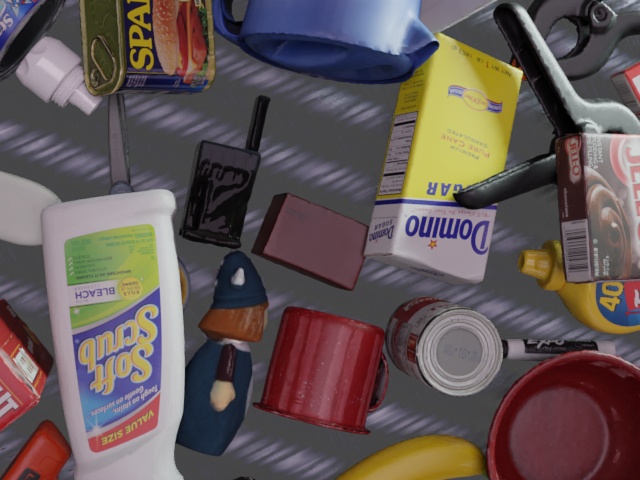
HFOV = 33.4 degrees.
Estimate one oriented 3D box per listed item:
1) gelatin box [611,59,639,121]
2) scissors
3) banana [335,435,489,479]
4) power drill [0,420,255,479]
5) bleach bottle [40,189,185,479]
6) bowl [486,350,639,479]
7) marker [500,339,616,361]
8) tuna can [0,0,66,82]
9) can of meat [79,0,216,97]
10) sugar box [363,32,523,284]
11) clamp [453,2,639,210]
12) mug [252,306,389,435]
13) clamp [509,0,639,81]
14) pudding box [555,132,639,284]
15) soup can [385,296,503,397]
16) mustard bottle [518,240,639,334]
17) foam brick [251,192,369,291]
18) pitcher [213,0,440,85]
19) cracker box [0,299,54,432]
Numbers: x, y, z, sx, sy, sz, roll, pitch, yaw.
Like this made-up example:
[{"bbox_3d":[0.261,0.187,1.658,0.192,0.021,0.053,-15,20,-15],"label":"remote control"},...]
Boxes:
[{"bbox_3d":[0.297,-0.116,0.891,0.073,0.030,0.089,-30,96,-9],"label":"gelatin box"},{"bbox_3d":[-0.136,-0.023,0.828,0.096,0.016,0.202,12,89,-11],"label":"scissors"},{"bbox_3d":[0.054,0.202,0.854,0.197,0.037,0.069,-20,94,-8],"label":"banana"},{"bbox_3d":[-0.155,0.220,0.810,0.187,0.057,0.184,38,82,-7],"label":"power drill"},{"bbox_3d":[-0.136,0.095,0.770,0.102,0.068,0.251,-9,85,-10],"label":"bleach bottle"},{"bbox_3d":[0.205,0.167,0.869,0.162,0.055,0.162,0,91,-10],"label":"bowl"},{"bbox_3d":[0.184,0.091,0.882,0.121,0.020,0.020,3,91,-10],"label":"marker"},{"bbox_3d":[-0.223,-0.158,0.775,0.033,0.086,0.086,37,85,-7],"label":"tuna can"},{"bbox_3d":[-0.127,-0.157,0.791,0.083,0.058,0.102,-5,93,-39],"label":"can of meat"},{"bbox_3d":[0.097,-0.061,0.827,0.093,0.048,0.176,17,78,-30],"label":"sugar box"},{"bbox_3d":[0.195,-0.068,0.841,0.209,0.036,0.164,27,75,-27],"label":"clamp"},{"bbox_3d":[0.011,0.101,0.826,0.117,0.093,0.081,18,83,-39],"label":"mug"},{"bbox_3d":[0.221,-0.195,0.872,0.171,0.039,0.120,-30,94,-7],"label":"clamp"},{"bbox_3d":[0.227,-0.024,0.811,0.089,0.039,0.113,-1,88,-26],"label":"pudding box"},{"bbox_3d":[0.094,0.081,0.825,0.068,0.102,0.068,0,91,-9],"label":"soup can"},{"bbox_3d":[0.255,0.030,0.873,0.191,0.058,0.096,8,92,-9],"label":"mustard bottle"},{"bbox_3d":[-0.005,0.001,0.832,0.078,0.051,0.053,23,85,-11],"label":"foam brick"},{"bbox_3d":[0.013,-0.246,0.799,0.149,0.145,0.243,11,86,-22],"label":"pitcher"},{"bbox_3d":[-0.288,0.140,0.732,0.213,0.164,0.072,-39,99,-6],"label":"cracker box"}]
